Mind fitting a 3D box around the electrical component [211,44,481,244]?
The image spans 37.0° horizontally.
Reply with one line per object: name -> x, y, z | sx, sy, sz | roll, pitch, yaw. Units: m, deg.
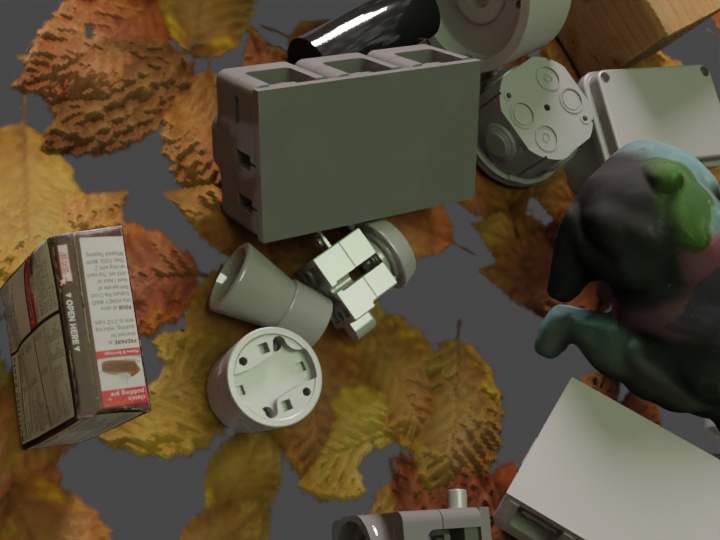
electrical component -> -0.007, -0.080, 0.647 | 0.150, 0.062, 0.089 | -13, 117, -29

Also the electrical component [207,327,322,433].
electrical component -> -0.056, 0.064, 0.603 | 0.055, 0.047, 0.055 | 8, 72, -24

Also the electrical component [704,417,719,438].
electrical component -> 0.268, 0.093, 0.750 | 0.055, 0.055, 0.047 | 17, 72, -21

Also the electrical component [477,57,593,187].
electrical component -> 0.114, -0.101, 0.734 | 0.080, 0.051, 0.080 | 7, 72, -23

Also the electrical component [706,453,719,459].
electrical component -> 0.243, 0.159, 0.716 | 0.078, 0.058, 0.057 | 31, 66, -15

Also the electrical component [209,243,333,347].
electrical component -> -0.049, 0.019, 0.625 | 0.065, 0.044, 0.044 | 31, 64, -21

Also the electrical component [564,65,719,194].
electrical component -> 0.203, -0.102, 0.775 | 0.113, 0.057, 0.078 | -9, 79, -28

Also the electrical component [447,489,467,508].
electrical component -> 0.058, 0.161, 0.638 | 0.035, 0.035, 0.061 | 9, 68, -24

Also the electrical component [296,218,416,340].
electrical component -> 0.000, 0.000, 0.652 | 0.055, 0.048, 0.066 | -36, 92, -22

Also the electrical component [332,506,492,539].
electrical component -> 0.027, 0.207, 0.576 | 0.062, 0.089, 0.150 | 3, 74, -25

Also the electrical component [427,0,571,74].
electrical component -> 0.093, -0.192, 0.722 | 0.060, 0.108, 0.108 | -23, 86, -35

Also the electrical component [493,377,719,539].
electrical component -> 0.168, 0.147, 0.647 | 0.150, 0.061, 0.089 | 29, 62, 12
